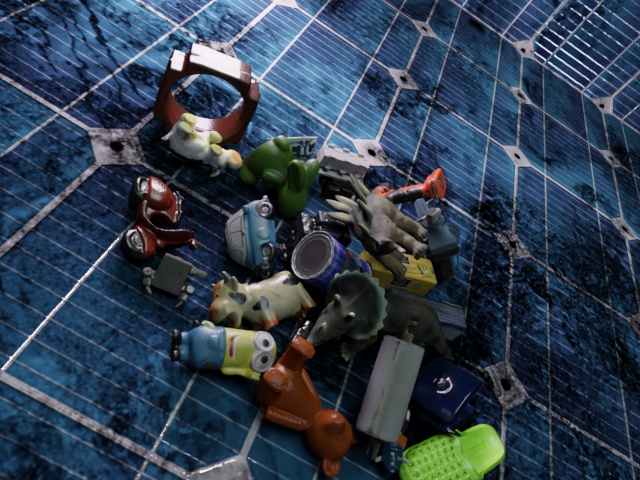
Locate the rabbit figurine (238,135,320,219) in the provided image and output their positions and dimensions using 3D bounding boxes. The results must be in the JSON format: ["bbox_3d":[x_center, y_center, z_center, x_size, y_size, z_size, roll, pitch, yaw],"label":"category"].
[{"bbox_3d":[-0.072,-0.137,1.200,0.121,0.159,0.170,-22,84,-53],"label":"rabbit figurine"}]

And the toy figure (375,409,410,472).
[{"bbox_3d":[0.131,0.346,0.979,0.057,0.064,0.154,53,34,-43],"label":"toy figure"}]

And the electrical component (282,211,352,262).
[{"bbox_3d":[-0.002,-0.003,1.127,0.115,0.134,0.058,10,49,-28],"label":"electrical component"}]

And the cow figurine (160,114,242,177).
[{"bbox_3d":[-0.254,-0.188,1.159,0.167,0.098,0.068,35,34,-32],"label":"cow figurine"}]

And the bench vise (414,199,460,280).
[{"bbox_3d":[0.269,-0.026,1.302,0.223,0.129,0.241,51,19,-39],"label":"bench vise"}]

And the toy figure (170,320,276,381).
[{"bbox_3d":[-0.161,0.181,0.908,0.180,0.082,0.089,7,8,-18],"label":"toy figure"}]

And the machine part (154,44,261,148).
[{"bbox_3d":[-0.246,-0.308,1.172,0.201,0.201,0.087,17,45,-21],"label":"machine part"}]

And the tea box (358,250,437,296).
[{"bbox_3d":[0.160,0.080,1.192,0.169,0.098,0.068,13,49,-22],"label":"tea box"}]

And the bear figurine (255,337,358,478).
[{"bbox_3d":[-0.012,0.281,0.891,0.196,0.132,0.120,40,44,11],"label":"bear figurine"}]

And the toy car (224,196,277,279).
[{"bbox_3d":[-0.140,-0.003,1.073,0.103,0.109,0.161,-1,65,-7],"label":"toy car"}]

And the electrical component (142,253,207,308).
[{"bbox_3d":[-0.261,0.069,0.947,0.102,0.045,0.078,32,88,-14],"label":"electrical component"}]

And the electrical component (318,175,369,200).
[{"bbox_3d":[0.058,-0.132,1.336,0.119,0.047,0.075,12,49,-26],"label":"electrical component"}]

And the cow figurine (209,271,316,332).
[{"bbox_3d":[-0.117,0.109,0.995,0.195,0.085,0.127,-18,72,-39],"label":"cow figurine"}]

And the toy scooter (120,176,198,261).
[{"bbox_3d":[-0.294,-0.036,1.006,0.135,0.075,0.184,12,52,-24],"label":"toy scooter"}]

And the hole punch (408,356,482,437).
[{"bbox_3d":[0.237,0.296,1.034,0.116,0.092,0.142,-15,33,-44],"label":"hole punch"}]

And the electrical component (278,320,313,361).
[{"bbox_3d":[-0.046,0.191,0.986,0.021,0.063,0.094,37,44,-1],"label":"electrical component"}]

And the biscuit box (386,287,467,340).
[{"bbox_3d":[0.224,0.164,1.190,0.202,0.059,0.063,18,47,-21],"label":"biscuit box"}]

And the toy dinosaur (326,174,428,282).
[{"bbox_3d":[0.113,-0.042,1.076,0.198,0.105,0.471,43,9,-4],"label":"toy dinosaur"}]

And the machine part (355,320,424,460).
[{"bbox_3d":[0.122,0.256,0.933,0.079,0.079,0.243,22,79,-17],"label":"machine part"}]

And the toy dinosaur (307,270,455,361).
[{"bbox_3d":[0.147,0.160,1.048,0.405,0.192,0.131,10,52,-25],"label":"toy dinosaur"}]
